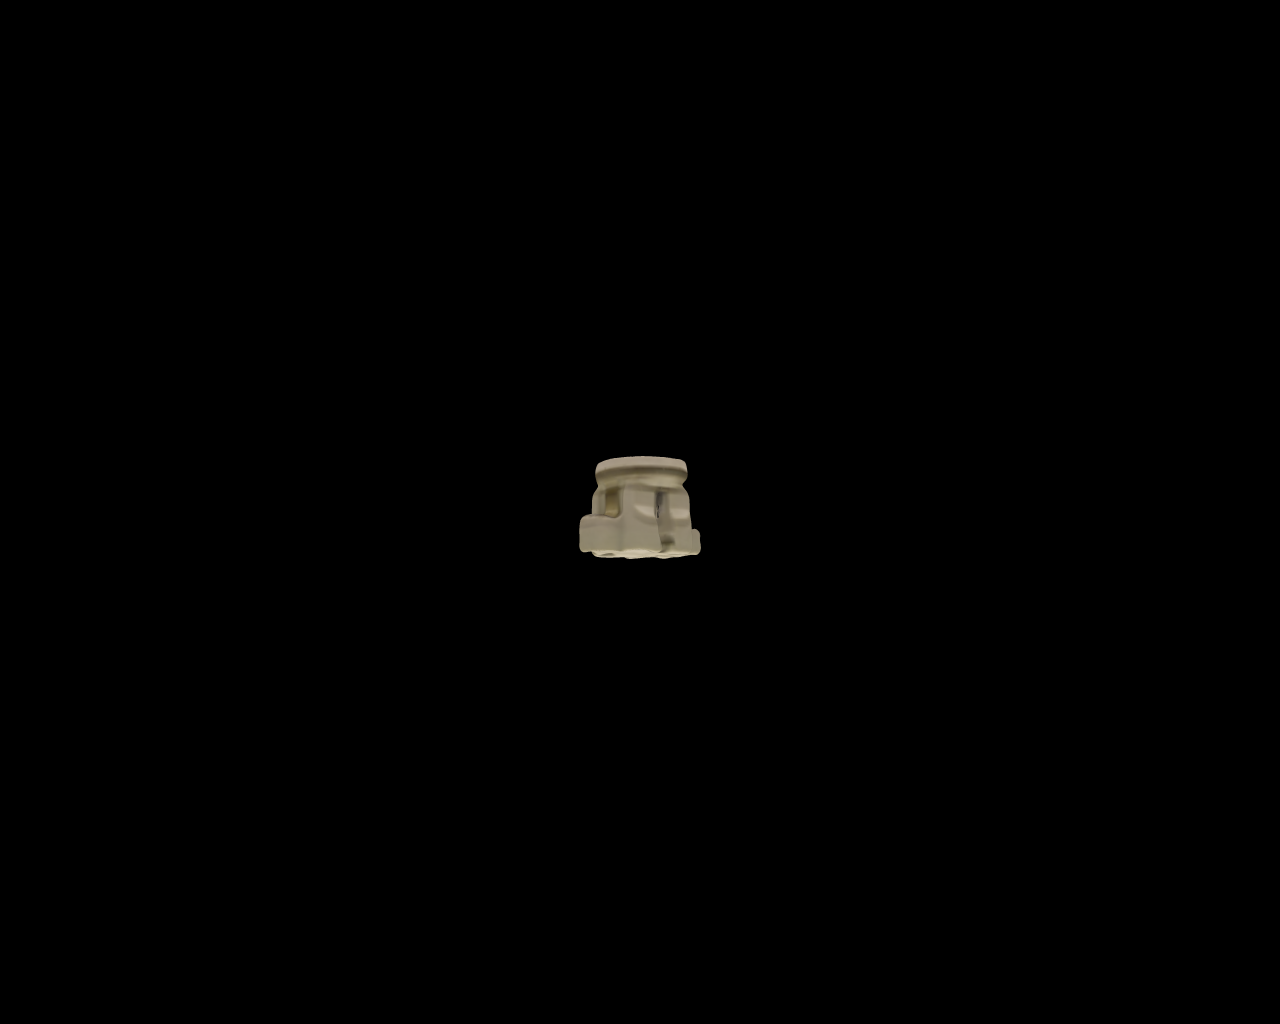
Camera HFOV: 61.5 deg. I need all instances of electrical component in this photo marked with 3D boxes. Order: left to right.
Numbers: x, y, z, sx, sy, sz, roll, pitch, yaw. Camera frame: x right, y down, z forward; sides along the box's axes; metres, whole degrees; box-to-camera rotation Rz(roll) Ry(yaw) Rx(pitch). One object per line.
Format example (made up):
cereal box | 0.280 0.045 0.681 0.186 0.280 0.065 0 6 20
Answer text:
electrical component | 0.001 -0.003 0.650 0.078 0.057 0.058 5 -9 -36
